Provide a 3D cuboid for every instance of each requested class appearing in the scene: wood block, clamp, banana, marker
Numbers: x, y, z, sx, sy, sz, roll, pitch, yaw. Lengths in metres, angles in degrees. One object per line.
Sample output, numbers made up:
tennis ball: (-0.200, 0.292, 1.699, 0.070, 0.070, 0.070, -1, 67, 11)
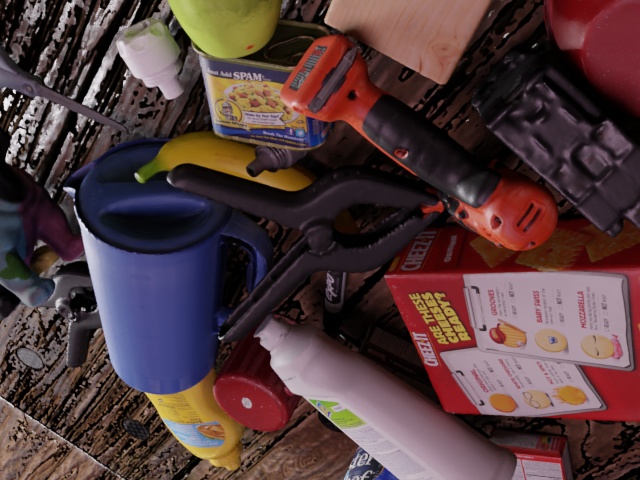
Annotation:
wood block: (0.087, -0.208, 0.630, 0.091, 0.090, 0.206, 28, 139, 2)
clamp: (-0.006, 0.001, 0.849, 0.210, 0.036, 0.164, -8, 122, -4)
clamp: (-0.256, 0.077, 1.136, 0.172, 0.039, 0.120, -19, 120, 40)
banana: (-0.050, -0.046, 0.881, 0.197, 0.069, 0.037, 19, 166, -10)
marker: (0.014, 0.039, 0.962, 0.020, 0.020, 0.121, 18, 137, 13)

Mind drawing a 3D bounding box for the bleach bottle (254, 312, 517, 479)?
bleach bottle: (0.050, 0.150, 0.952, 0.250, 0.068, 0.103, 39, 151, -9)

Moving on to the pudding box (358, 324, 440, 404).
pudding box: (0.069, 0.142, 1.018, 0.090, 0.039, 0.114, 25, 140, 5)

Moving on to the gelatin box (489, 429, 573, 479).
gelatin box: (0.204, 0.223, 1.027, 0.073, 0.030, 0.089, 2, 131, 26)

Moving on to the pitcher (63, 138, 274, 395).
pitcher: (-0.136, 0.038, 0.971, 0.149, 0.144, 0.243, 56, 155, 33)

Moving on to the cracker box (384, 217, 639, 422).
cracker box: (0.181, 0.064, 0.855, 0.214, 0.072, 0.164, -3, 128, 32)

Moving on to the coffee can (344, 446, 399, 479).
coffee can: (0.067, 0.264, 1.060, 0.103, 0.140, 0.103, 16, 136, 15)

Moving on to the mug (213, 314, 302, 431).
mug: (-0.043, 0.130, 1.037, 0.117, 0.081, 0.093, -9, 125, 35)

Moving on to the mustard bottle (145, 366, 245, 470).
mustard bottle: (-0.133, 0.182, 1.154, 0.096, 0.058, 0.191, -4, 128, 32)

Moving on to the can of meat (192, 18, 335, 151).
can of meat: (-0.040, -0.119, 0.812, 0.102, 0.057, 0.084, 12, 137, 19)

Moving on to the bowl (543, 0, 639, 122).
bowl: (0.213, -0.127, 0.663, 0.162, 0.055, 0.162, 15, 136, 15)

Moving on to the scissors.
scissors: (-0.262, -0.153, 0.934, 0.202, 0.016, 0.096, 15, 136, 16)

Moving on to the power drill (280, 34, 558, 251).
power drill: (0.064, -0.066, 0.733, 0.187, 0.057, 0.184, 33, -177, -11)
